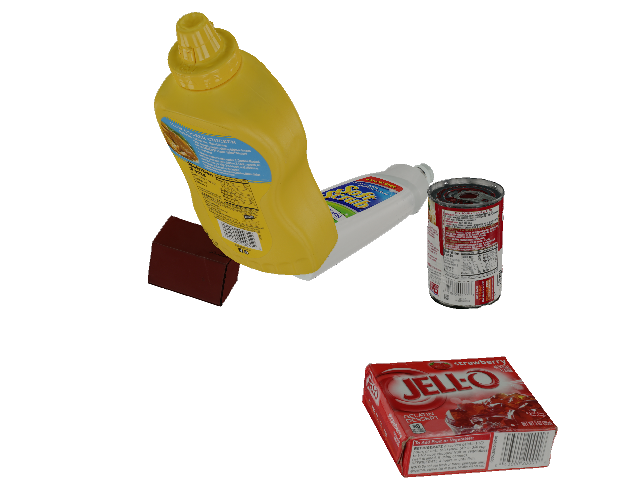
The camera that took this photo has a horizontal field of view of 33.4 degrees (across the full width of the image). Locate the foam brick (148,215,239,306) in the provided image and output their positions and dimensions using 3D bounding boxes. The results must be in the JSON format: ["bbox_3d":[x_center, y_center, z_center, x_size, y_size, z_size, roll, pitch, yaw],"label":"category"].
[{"bbox_3d":[-0.121,0.020,1.029,0.078,0.051,0.053,18,34,7],"label":"foam brick"}]

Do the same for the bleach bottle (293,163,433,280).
[{"bbox_3d":[0.043,-0.040,1.329,0.103,0.068,0.250,29,45,36],"label":"bleach bottle"}]

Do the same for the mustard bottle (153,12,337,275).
[{"bbox_3d":[-0.052,-0.060,0.655,0.096,0.058,0.191,20,-31,29],"label":"mustard bottle"}]

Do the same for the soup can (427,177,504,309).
[{"bbox_3d":[0.130,0.003,0.960,0.068,0.102,0.068,-3,23,1],"label":"soup can"}]

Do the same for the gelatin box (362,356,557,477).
[{"bbox_3d":[0.075,0.096,0.595,0.089,0.030,0.073,-1,26,-15],"label":"gelatin box"}]
